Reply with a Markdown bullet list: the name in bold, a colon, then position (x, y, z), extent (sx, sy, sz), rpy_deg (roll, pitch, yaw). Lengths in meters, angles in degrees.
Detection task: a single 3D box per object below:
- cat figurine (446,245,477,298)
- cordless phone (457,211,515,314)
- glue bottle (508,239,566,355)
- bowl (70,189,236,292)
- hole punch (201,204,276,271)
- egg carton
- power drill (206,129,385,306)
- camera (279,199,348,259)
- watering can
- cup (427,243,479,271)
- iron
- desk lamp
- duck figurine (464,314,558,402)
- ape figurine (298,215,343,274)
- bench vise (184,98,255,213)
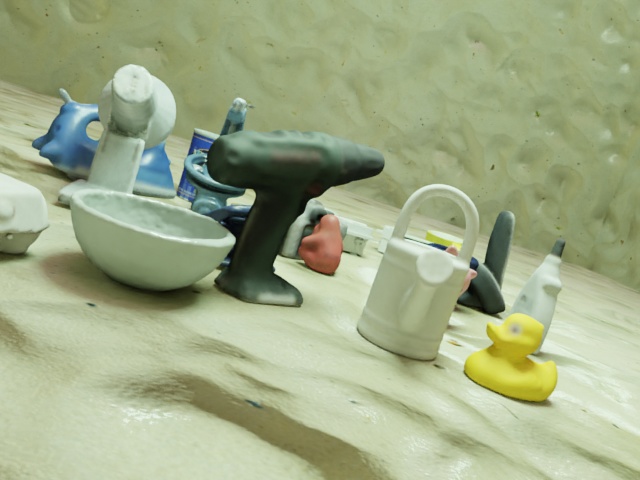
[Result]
- **cat figurine**: position (0.160, 0.057, 0.827), extent (0.127, 0.118, 0.067), rpy_deg (19, 9, 3)
- **cordless phone**: position (0.313, 0.032, 1.063), extent (0.094, 0.185, 0.147), rpy_deg (17, 9, -7)
- **glue bottle**: position (0.331, 0.080, 0.860), extent (0.037, 0.173, 0.078), rpy_deg (17, 9, -11)
- **bowl**: position (-0.176, 0.007, 0.588), extent (0.167, 0.075, 0.167), rpy_deg (18, 9, -3)
- **hole punch**: position (-0.112, -0.013, 0.782), extent (0.109, 0.091, 0.100), rpy_deg (11, 12, -40)
- **egg carton**: position (-0.323, -0.026, 0.509), extent (0.107, 0.069, 0.150), rpy_deg (21, 9, 12)
- **power drill**: position (-0.037, -0.032, 0.676), extent (0.230, 0.208, 0.075), rpy_deg (11, 12, -41)
- **camera**: position (-0.042, -0.033, 1.005), extent (0.136, 0.101, 0.144), rpy_deg (26, 12, 39)
- **watering can**: position (0.122, 0.033, 0.659), extent (0.101, 0.194, 0.172), rpy_deg (16, 10, -18)
- **cup**: position (0.199, 0.060, 0.957), extent (0.118, 0.095, 0.091), rpy_deg (12, 11, -34)
- **iron**: position (-0.363, -0.168, 1.029), extent (0.259, 0.141, 0.118), rpy_deg (11, 12, -38)
- **desk lamp**: position (-0.293, -0.154, 0.863), extent (0.118, 0.213, 0.203), rpy_deg (16, 10, -14)
- **duck figurine**: position (0.224, 0.127, 0.646), extent (0.104, 0.086, 0.077), rpy_deg (18, 9, -6)
- **ape figurine**: position (0.008, 0.003, 0.921), extent (0.078, 0.092, 0.076), rpy_deg (15, 10, -21)
- **bench vise**: position (-0.180, -0.143, 1.002), extent (0.122, 0.220, 0.206), rpy_deg (14, 11, -28)
